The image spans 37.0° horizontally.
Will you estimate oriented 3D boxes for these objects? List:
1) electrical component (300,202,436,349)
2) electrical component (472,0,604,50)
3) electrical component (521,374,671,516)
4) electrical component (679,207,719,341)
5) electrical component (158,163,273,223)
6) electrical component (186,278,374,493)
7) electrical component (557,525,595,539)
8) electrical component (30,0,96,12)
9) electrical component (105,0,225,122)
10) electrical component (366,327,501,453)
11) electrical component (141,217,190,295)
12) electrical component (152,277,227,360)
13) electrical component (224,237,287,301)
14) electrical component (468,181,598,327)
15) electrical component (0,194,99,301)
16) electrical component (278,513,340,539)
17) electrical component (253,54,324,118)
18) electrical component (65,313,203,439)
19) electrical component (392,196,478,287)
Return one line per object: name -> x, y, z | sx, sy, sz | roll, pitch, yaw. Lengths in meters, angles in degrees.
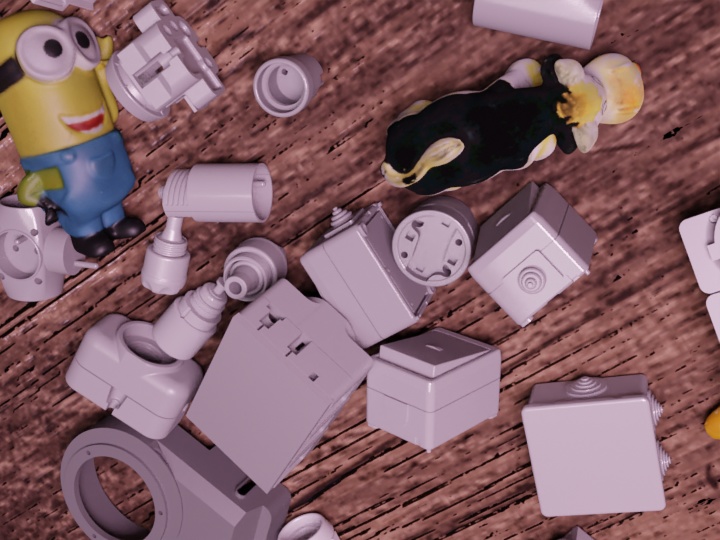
electrical component -> 0.000, 0.000, 0.772 | 0.061, 0.061, 0.096 | -29, 100, 23
electrical component -> 0.117, -0.186, 0.680 | 0.077, 0.043, 0.079 | 15, 113, 11
electrical component -> 0.170, 0.125, 0.776 | 0.100, 0.048, 0.099 | -8, 107, 19
electrical component -> 0.272, 0.024, 0.682 | 0.089, 0.062, 0.150 | -20, 88, 22
electrical component -> -0.110, -0.057, 0.793 | 0.081, 0.043, 0.043 | 1, 110, 16
electrical component -> -0.060, 0.085, 0.787 | 0.089, 0.062, 0.150 | 42, 141, 9
electrical component -> 0.157, 0.239, 0.798 | 0.056, 0.089, 0.050 | 39, 115, 0
electrical component -> -0.201, -0.223, 0.754 | 0.081, 0.042, 0.063 | -41, 87, 13
electrical component -> -0.142, -0.142, 0.764 | 0.057, 0.058, 0.078 | -32, 98, 21
electrical component -> 0.057, 0.078, 0.770 | 0.062, 0.096, 0.061 | 18, 117, 41
electrical component -> -0.147, -0.014, 0.825 | 0.035, 0.035, 0.061 | 18, 110, 9
electrical component -> -0.127, 0.035, 0.833 | 0.040, 0.040, 0.078 | 43, 115, -2
electrical component -> -0.081, 0.003, 0.796 | 0.043, 0.062, 0.043 | 5, 111, 14
electrical component -> 0.113, -0.012, 0.715 | 0.061, 0.096, 0.062 | 46, 114, -3
electrical component -> -0.243, -0.016, 0.846 | 0.079, 0.044, 0.077 | 7, 111, 13
electrical component -> -0.037, 0.233, 0.877 | 0.066, 0.048, 0.055 | -17, 111, 21
electrical component -> -0.048, -0.130, 0.747 | 0.040, 0.046, 0.040 | 5, 111, 14
electrical component -> -0.177, 0.081, 0.857 | 0.095, 0.053, 0.059 | 32, 115, 3
electrical component -> 0.055, -0.022, 0.756 | 0.055, 0.047, 0.055 | 5, 111, 14
